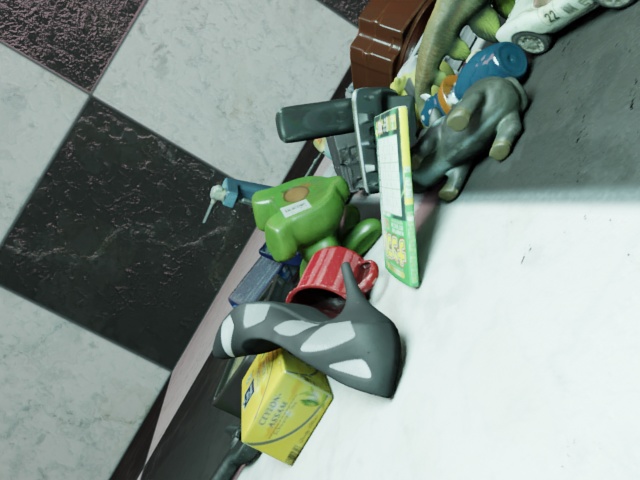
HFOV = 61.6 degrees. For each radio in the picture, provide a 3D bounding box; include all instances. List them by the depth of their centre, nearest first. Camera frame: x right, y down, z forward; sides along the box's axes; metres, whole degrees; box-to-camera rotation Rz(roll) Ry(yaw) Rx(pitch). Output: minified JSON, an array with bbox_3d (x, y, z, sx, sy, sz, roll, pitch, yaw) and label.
[{"bbox_3d":[-0.091,0.168,0.885,0.131,0.073,0.230,-54,12,31],"label":"radio"}]

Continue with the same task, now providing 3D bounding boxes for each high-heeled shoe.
[{"bbox_3d":[-0.024,0.124,0.554,0.249,0.086,0.145,-35,53,33],"label":"high-heeled shoe"}]

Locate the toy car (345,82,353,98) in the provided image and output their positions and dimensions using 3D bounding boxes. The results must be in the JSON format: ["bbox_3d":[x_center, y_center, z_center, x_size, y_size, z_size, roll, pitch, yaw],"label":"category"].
[{"bbox_3d":[0.104,-0.293,1.068,0.103,0.109,0.161,8,58,40],"label":"toy car"}]

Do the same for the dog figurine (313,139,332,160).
[{"bbox_3d":[0.085,-0.264,1.162,0.219,0.108,0.192,-55,11,10],"label":"dog figurine"}]

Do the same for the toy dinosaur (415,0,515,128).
[{"bbox_3d":[0.196,-0.342,0.604,0.471,0.198,0.105,-60,8,33],"label":"toy dinosaur"}]

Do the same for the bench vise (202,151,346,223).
[{"bbox_3d":[-0.063,-0.059,0.880,0.128,0.240,0.224,-61,28,31],"label":"bench vise"}]

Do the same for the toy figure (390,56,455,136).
[{"bbox_3d":[0.137,-0.199,0.819,0.180,0.089,0.082,-60,4,48],"label":"toy figure"}]

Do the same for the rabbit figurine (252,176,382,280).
[{"bbox_3d":[-0.002,-0.002,0.752,0.159,0.170,0.121,-29,38,-16],"label":"rabbit figurine"}]

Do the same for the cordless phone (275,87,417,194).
[{"bbox_3d":[0.037,-0.129,0.733,0.089,0.184,0.146,-150,50,-72],"label":"cordless phone"}]

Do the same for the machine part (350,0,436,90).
[{"bbox_3d":[0.138,-0.326,0.902,0.201,0.087,0.200,-54,-22,-19],"label":"machine part"}]

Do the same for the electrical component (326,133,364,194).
[{"bbox_3d":[0.051,-0.152,0.940,0.058,0.134,0.115,-16,9,-5],"label":"electrical component"}]

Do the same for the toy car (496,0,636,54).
[{"bbox_3d":[0.242,-0.239,0.509,0.073,0.056,0.202,-61,10,-7],"label":"toy car"}]

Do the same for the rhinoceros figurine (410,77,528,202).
[{"bbox_3d":[0.138,-0.107,0.586,0.190,0.073,0.112,-41,22,58],"label":"rhinoceros figurine"}]

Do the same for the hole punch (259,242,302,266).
[{"bbox_3d":[-0.043,-0.007,1.010,0.142,0.116,0.092,-56,-3,-48],"label":"hole punch"}]

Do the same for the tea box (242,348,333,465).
[{"bbox_3d":[-0.046,0.183,0.665,0.098,0.068,0.170,-59,12,1],"label":"tea box"}]

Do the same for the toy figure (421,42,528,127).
[{"bbox_3d":[0.174,-0.171,0.629,0.154,0.058,0.064,151,131,-65],"label":"toy figure"}]

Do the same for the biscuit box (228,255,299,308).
[{"bbox_3d":[-0.097,0.066,1.076,0.202,0.063,0.059,-53,-33,-23],"label":"biscuit box"}]
